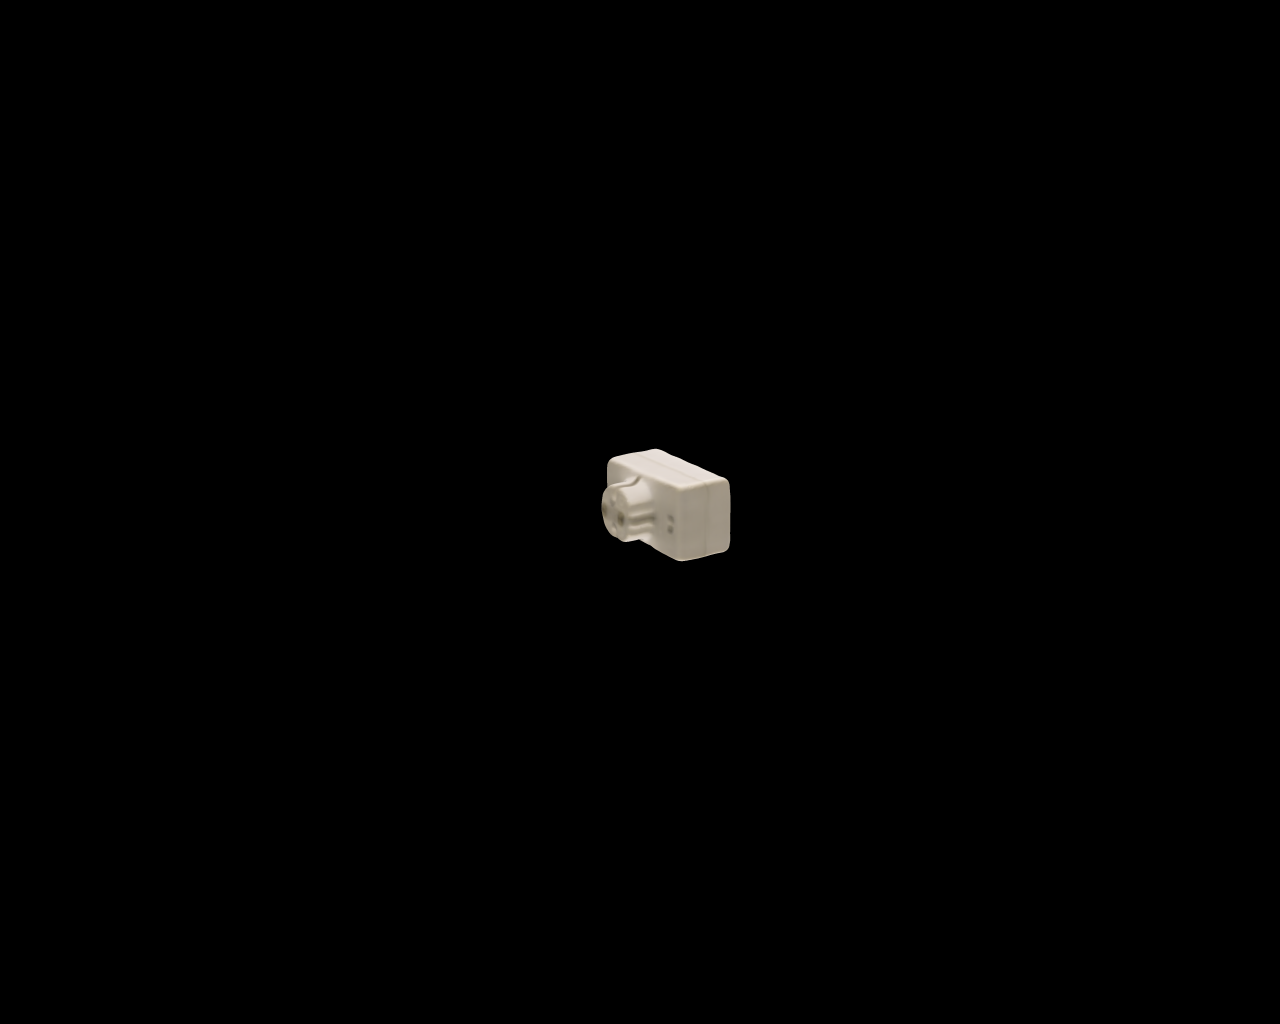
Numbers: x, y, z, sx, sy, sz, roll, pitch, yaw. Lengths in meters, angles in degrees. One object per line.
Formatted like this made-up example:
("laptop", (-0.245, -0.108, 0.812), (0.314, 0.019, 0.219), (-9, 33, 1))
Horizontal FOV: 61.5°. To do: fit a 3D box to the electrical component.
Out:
("electrical component", (0.001, -0.003, 0.650), (0.076, 0.047, 0.083), (-11, 21, -30))
